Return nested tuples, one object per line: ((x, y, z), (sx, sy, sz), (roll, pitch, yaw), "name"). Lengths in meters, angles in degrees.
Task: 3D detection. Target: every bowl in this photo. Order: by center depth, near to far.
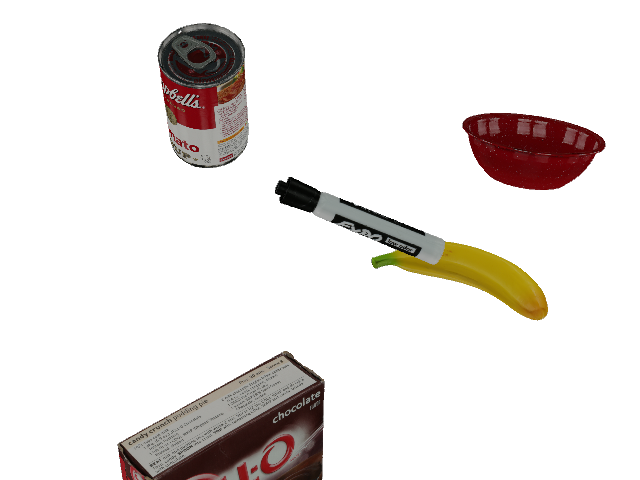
((0.238, -0.098, 1.218), (0.162, 0.055, 0.162), (5, 22, -2), "bowl")

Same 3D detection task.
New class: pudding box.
((-0.050, 0.123, 0.574), (0.113, 0.090, 0.039), (-28, 46, -33), "pudding box")

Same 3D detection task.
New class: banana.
((0.146, 0.035, 1.036), (0.198, 0.037, 0.069), (15, 43, 40), "banana")

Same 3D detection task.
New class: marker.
((0.026, -0.014, 0.715), (0.121, 0.020, 0.020), (22, -5, -12), "marker")

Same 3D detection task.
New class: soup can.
((-0.093, -0.116, 0.866), (0.068, 0.068, 0.102), (0, -35, -2), "soup can")
